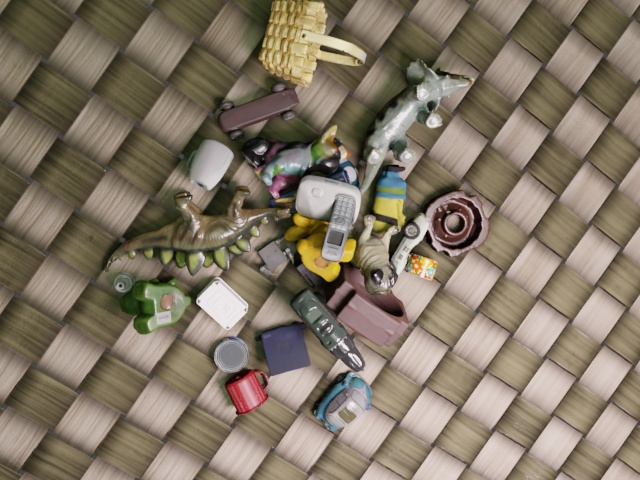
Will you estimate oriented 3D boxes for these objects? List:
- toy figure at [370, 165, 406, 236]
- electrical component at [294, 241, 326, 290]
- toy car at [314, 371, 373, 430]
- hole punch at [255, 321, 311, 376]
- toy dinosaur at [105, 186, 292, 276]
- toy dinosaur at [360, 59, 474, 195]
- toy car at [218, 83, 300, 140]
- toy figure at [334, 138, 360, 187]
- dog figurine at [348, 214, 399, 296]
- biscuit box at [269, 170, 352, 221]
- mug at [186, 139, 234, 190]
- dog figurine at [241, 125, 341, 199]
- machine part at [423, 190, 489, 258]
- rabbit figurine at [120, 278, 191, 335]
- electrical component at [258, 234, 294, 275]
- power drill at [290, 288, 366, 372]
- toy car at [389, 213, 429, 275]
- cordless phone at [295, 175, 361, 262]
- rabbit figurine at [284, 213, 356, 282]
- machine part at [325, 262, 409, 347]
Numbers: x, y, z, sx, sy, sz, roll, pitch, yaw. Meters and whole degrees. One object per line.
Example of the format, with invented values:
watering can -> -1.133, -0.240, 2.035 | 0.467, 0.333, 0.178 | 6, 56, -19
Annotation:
toy figure -> 0.172, -0.100, 1.363 | 0.089, 0.082, 0.180 | 3, 101, 3
electrical component -> -0.037, 0.062, 1.351 | 0.048, 0.075, 0.119 | -39, 104, -3
toy car -> 0.064, 0.427, 1.392 | 0.161, 0.103, 0.109 | -42, 99, -4
hole punch -> -0.087, 0.277, 1.363 | 0.142, 0.092, 0.115 | -15, 94, -3
toy dinosaur -> -0.298, -0.018, 1.292 | 0.472, 0.105, 0.198 | -7, 101, 3
toy dinosaur -> 0.188, -0.283, 1.318 | 0.131, 0.192, 0.405 | 39, 105, -22
toy car -> -0.150, -0.313, 1.306 | 0.202, 0.053, 0.089 | -21, 88, -2
toy figure -> 0.056, -0.189, 1.349 | 0.064, 0.058, 0.154 | -30, 101, -45
dog figurine -> 0.110, 0.060, 1.295 | 0.121, 0.172, 0.190 | 17, 58, -15
biscuit box -> -0.020, -0.110, 1.314 | 0.203, 0.059, 0.062 | -20, 99, 12
mug -> -0.275, -0.177, 1.277 | 0.110, 0.080, 0.107 | 12, 68, 23
dog figurine -> -0.056, -0.207, 1.281 | 0.219, 0.108, 0.192 | -33, 62, -7
machine part -> 0.350, -0.044, 1.407 | 0.179, 0.056, 0.179 | -1, 96, -7
rabbit figurine -> -0.401, 0.139, 1.279 | 0.159, 0.170, 0.121 | -19, 104, -48
electrical component -> -0.113, 0.042, 1.353 | 0.102, 0.045, 0.078 | -30, 101, -4
power drill -> 0.014, 0.210, 1.310 | 0.086, 0.207, 0.232 | -41, 98, 4
toy car -> 0.214, 0.022, 1.364 | 0.056, 0.073, 0.201 | 30, 107, 5
cordless phone -> 0.007, -0.046, 1.208 | 0.147, 0.088, 0.184 | 14, 73, 4
rabbit figurine -> -0.003, -0.004, 1.304 | 0.162, 0.173, 0.121 | 19, 130, -8
machine part -> 0.111, 0.156, 1.315 | 0.201, 0.201, 0.087 | 36, 106, -11
